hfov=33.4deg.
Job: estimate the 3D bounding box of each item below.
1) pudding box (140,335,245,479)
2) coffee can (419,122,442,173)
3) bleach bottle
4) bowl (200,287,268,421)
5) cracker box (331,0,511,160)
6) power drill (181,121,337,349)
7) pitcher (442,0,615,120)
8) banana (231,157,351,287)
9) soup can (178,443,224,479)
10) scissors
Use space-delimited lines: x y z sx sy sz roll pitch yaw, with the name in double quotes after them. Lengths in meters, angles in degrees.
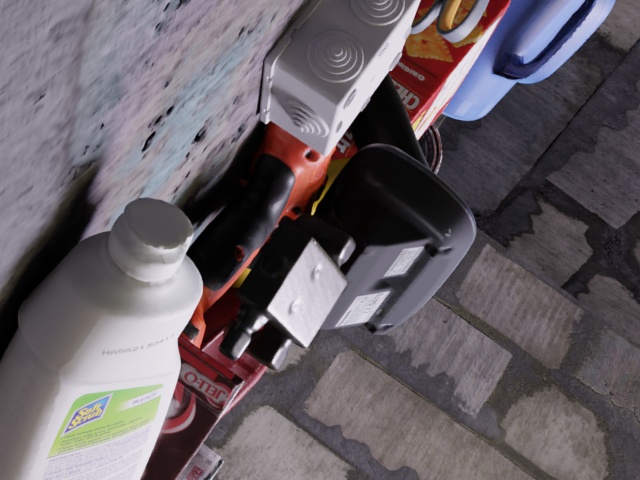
-0.107 0.096 0.607 0.114 0.090 0.039 -56 176 37 "pudding box"
0.068 -0.079 1.125 0.103 0.103 0.140 -53 176 -9 "coffee can"
-0.109 0.075 0.502 0.102 0.068 0.251 -18 149 -44 "bleach bottle"
-0.094 0.090 0.828 0.162 0.055 0.162 -41 160 -19 "bowl"
0.066 -0.125 0.936 0.213 0.072 0.164 -50 174 -40 "cracker box"
-0.064 0.017 0.699 0.187 0.057 0.185 -55 174 -31 "power drill"
0.184 -0.223 1.021 0.243 0.145 0.149 -53 177 42 "pitcher"
-0.010 -0.017 0.841 0.198 0.069 0.037 -25 -169 10 "banana"
-0.142 0.186 0.915 0.068 0.102 0.068 -54 177 -5 "soup can"
0.114 -0.237 0.837 0.096 0.016 0.201 -9 -123 46 "scissors"
